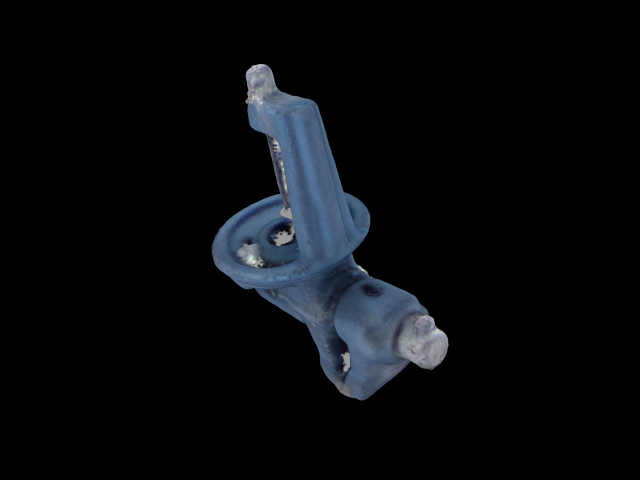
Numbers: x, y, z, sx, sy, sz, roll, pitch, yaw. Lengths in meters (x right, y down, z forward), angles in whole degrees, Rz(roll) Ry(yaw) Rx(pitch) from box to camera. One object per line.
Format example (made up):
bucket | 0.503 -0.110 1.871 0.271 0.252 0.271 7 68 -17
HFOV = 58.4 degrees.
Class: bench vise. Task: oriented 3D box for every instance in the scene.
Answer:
bench vise | 0.010 -0.006 0.407 0.207 0.220 0.122 21 49 20
